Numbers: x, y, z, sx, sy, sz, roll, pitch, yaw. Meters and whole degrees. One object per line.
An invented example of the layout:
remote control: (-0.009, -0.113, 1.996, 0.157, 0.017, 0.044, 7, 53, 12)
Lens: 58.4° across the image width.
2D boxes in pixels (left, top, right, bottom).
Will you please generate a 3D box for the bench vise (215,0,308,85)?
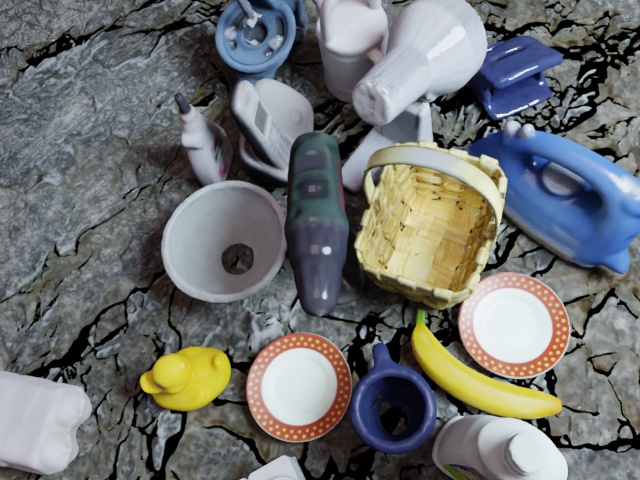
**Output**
bench vise: (-0.094, -0.338, 0.819, 0.121, 0.220, 0.207, 0, 67, 8)

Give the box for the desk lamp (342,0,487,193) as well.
desk lamp: (0.108, -0.170, 0.722, 0.117, 0.214, 0.203, 32, 75, 19)

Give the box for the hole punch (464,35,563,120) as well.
hole punch: (0.263, -0.239, 0.797, 0.108, 0.091, 0.101, -24, 66, -3)

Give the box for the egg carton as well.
egg carton: (-0.360, 0.222, 0.699, 0.150, 0.069, 0.107, 7, 68, 11)

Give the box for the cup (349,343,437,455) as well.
cup: (0.079, 0.180, 0.641, 0.091, 0.095, 0.117, -13, 66, 2)

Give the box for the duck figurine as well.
duck figurine: (-0.164, 0.161, 0.688, 0.104, 0.086, 0.077, -20, 66, 0)

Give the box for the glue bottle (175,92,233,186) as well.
glue bottle: (-0.160, -0.139, 0.768, 0.037, 0.173, 0.078, 4, 68, 10)

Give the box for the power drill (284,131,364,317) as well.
power drill: (0.006, 0.002, 0.665, 0.075, 0.209, 0.229, -7, 66, 5)

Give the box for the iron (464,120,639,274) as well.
iron: (0.289, -0.079, 0.697, 0.257, 0.141, 0.119, 37, 76, 20)

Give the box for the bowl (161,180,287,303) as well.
bowl: (-0.116, 0.011, 0.752, 0.167, 0.075, 0.167, -3, 67, 7)

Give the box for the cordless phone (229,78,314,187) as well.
cordless phone: (-0.068, -0.169, 0.762, 0.094, 0.185, 0.147, 1, 67, 9)

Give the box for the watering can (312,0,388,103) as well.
watering can: (0.039, -0.291, 0.794, 0.172, 0.194, 0.101, 31, 74, 19)
